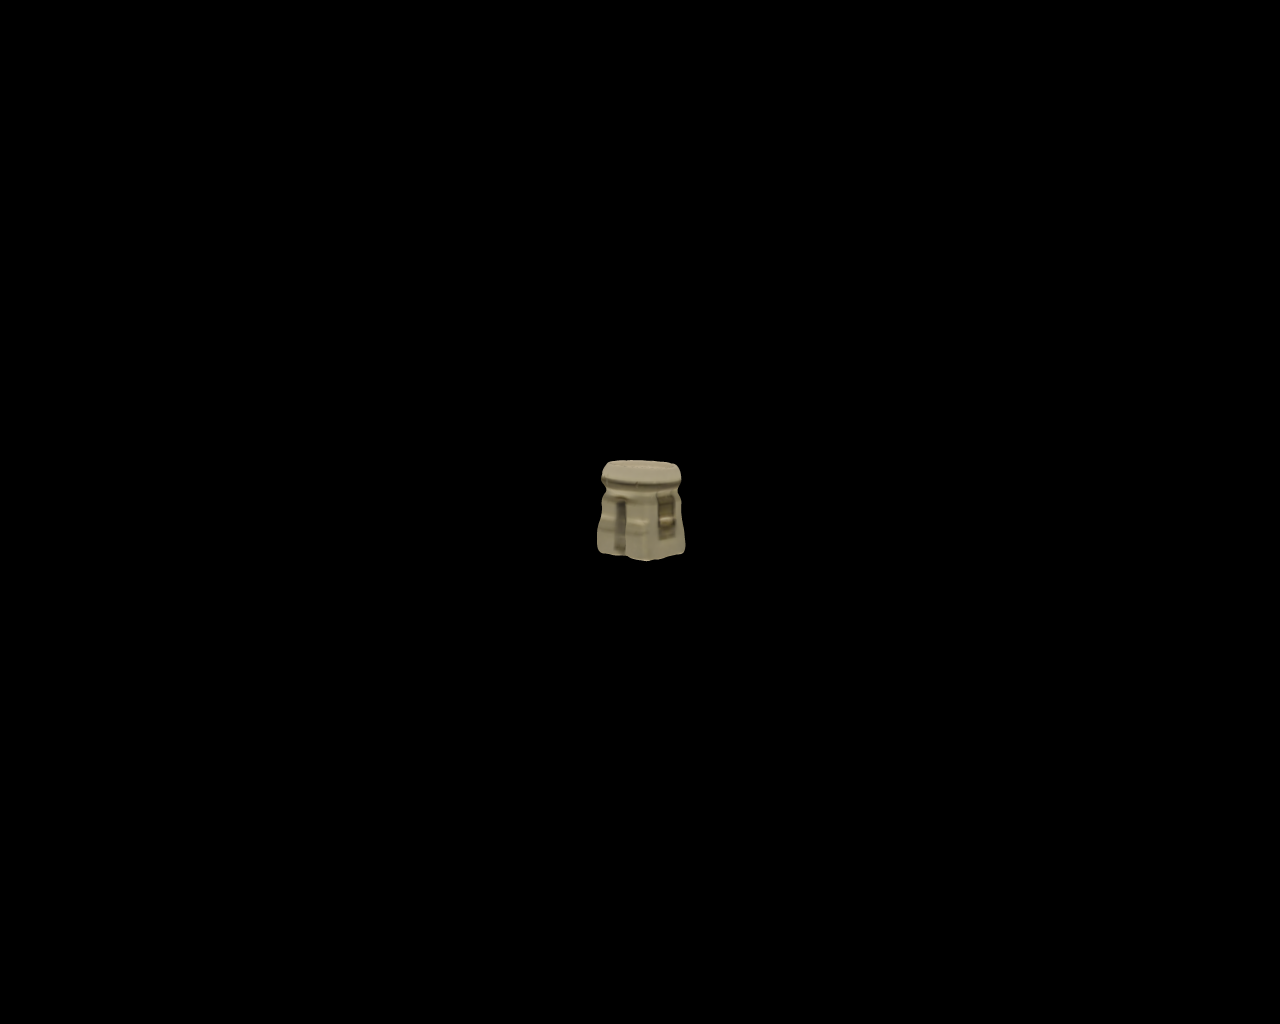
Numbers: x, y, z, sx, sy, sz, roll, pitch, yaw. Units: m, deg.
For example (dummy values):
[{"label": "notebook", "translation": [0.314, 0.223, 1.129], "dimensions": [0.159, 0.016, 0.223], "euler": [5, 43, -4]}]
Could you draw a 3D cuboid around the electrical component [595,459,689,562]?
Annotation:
[{"label": "electrical component", "translation": [0.001, -0.003, 0.650], "dimensions": [0.066, 0.055, 0.048], "euler": [8, 12, 43]}]
